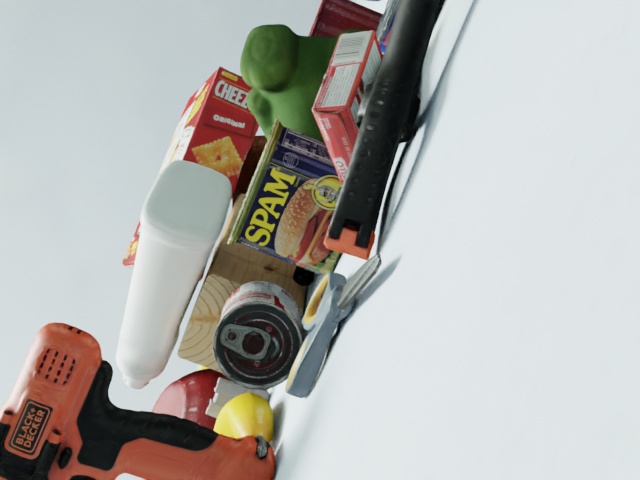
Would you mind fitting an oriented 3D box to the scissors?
[{"bbox_3d":[0.005,0.056,0.652,0.202,0.016,0.096,161,128,-84],"label":"scissors"}]

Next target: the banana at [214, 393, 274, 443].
[{"bbox_3d":[-0.061,0.157,0.852,0.198,0.037,0.069,117,154,-62],"label":"banana"}]

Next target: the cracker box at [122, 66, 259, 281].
[{"bbox_3d":[-0.133,-0.061,1.147,0.213,0.072,0.164,-69,15,-10],"label":"cracker box"}]

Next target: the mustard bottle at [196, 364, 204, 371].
[{"bbox_3d":[-0.111,0.133,1.221,0.192,0.058,0.096,107,-175,-50],"label":"mustard bottle"}]

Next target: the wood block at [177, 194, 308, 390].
[{"bbox_3d":[-0.064,0.041,1.018,0.206,0.091,0.090,-80,12,-68],"label":"wood block"}]

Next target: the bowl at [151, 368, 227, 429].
[{"bbox_3d":[-0.125,0.184,1.003,0.162,0.055,0.162,-45,32,38],"label":"bowl"}]

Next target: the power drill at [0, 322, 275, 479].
[{"bbox_3d":[-0.137,0.169,0.715,0.057,0.187,0.184,-137,70,-84],"label":"power drill"}]

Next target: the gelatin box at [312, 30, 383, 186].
[{"bbox_3d":[0.026,-0.094,0.766,0.073,0.030,0.089,66,-148,-43],"label":"gelatin box"}]

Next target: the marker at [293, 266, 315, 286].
[{"bbox_3d":[-0.006,0.001,0.978,0.121,0.020,0.020,-75,8,-53],"label":"marker"}]

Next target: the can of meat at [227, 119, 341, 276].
[{"bbox_3d":[-0.014,-0.030,0.818,0.057,0.084,0.102,-77,10,-58],"label":"can of meat"}]

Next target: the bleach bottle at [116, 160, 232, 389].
[{"bbox_3d":[-0.145,0.052,0.970,0.102,0.068,0.251,-75,6,-51],"label":"bleach bottle"}]

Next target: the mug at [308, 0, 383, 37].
[{"bbox_3d":[0.030,-0.191,1.033,0.117,0.081,0.093,-77,10,-60],"label":"mug"}]

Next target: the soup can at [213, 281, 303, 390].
[{"bbox_3d":[-0.048,0.073,0.850,0.102,0.068,0.068,-103,35,-82],"label":"soup can"}]

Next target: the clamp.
[{"bbox_3d":[0.044,-0.082,0.684,0.164,0.036,0.210,97,-170,-73],"label":"clamp"}]

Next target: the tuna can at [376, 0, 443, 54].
[{"bbox_3d":[0.071,-0.181,0.824,0.086,0.033,0.086,-160,91,-85],"label":"tuna can"}]
